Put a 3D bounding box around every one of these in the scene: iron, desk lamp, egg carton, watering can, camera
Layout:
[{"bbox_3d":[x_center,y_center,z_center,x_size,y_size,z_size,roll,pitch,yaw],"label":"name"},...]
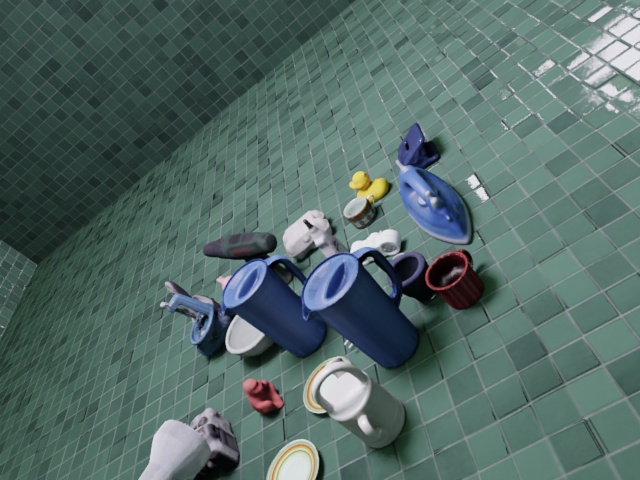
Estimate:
[{"bbox_3d":[0.251,-0.095,1.305,0.118,0.142,0.257,-41,31,7],"label":"iron"},{"bbox_3d":[-0.273,0.499,1.150,0.117,0.214,0.203,-17,40,38],"label":"desk lamp"},{"bbox_3d":[-0.037,-0.015,1.628,0.150,0.070,0.107,-40,31,9],"label":"egg carton"},{"bbox_3d":[0.056,0.283,1.031,0.101,0.195,0.172,-53,31,-14],"label":"watering can"},{"bbox_3d":[-0.270,0.471,1.290,0.137,0.101,0.143,-43,30,3],"label":"camera"}]

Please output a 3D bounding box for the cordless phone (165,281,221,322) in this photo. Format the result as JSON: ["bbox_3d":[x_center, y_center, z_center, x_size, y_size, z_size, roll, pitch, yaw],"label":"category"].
[{"bbox_3d":[-0.366,0.189,1.663,0.147,0.185,0.094,1,53,51],"label":"cordless phone"}]

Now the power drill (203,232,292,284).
[{"bbox_3d":[-0.185,0.058,1.580,0.229,0.209,0.075,-19,39,36],"label":"power drill"}]

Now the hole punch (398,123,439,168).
[{"bbox_3d":[0.251,-0.243,1.534,0.101,0.091,0.108,-34,32,18],"label":"hole punch"}]

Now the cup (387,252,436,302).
[{"bbox_3d":[0.193,0.083,1.206,0.092,0.095,0.117,-50,31,-9],"label":"cup"}]

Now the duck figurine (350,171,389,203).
[{"bbox_3d":[0.130,-0.154,1.578,0.104,0.086,0.077,-18,40,38],"label":"duck figurine"}]

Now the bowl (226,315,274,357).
[{"bbox_3d":[-0.158,0.235,1.466,0.167,0.075,0.167,-30,33,23],"label":"bowl"}]

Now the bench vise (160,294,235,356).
[{"bbox_3d":[-0.309,0.190,1.559,0.207,0.220,0.121,-52,31,-12],"label":"bench vise"}]

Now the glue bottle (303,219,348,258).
[{"bbox_3d":[0.013,0.005,1.440,0.037,0.174,0.078,-33,33,20],"label":"glue bottle"}]

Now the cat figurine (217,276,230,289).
[{"bbox_3d":[-0.253,0.136,1.659,0.067,0.118,0.127,-51,31,-10],"label":"cat figurine"}]

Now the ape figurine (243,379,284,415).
[{"bbox_3d":[-0.135,0.346,1.288,0.076,0.092,0.078,-24,36,31],"label":"ape figurine"}]
